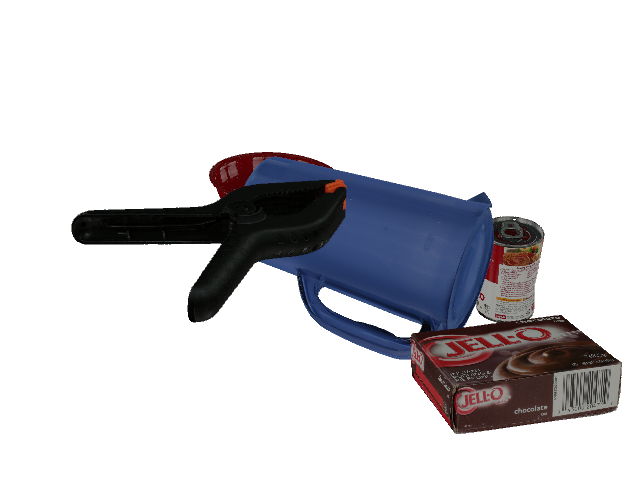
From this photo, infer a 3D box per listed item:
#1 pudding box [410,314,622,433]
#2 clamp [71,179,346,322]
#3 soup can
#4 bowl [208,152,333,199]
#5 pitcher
[{"bbox_3d":[0.124,0.085,0.694,0.113,0.039,0.090,-4,18,-12],"label":"pudding box"},{"bbox_3d":[-0.069,-0.010,0.799,0.165,0.036,0.209,24,34,36],"label":"clamp"},{"bbox_3d":[0.210,0.033,1.188,0.068,0.102,0.068,0,29,0],"label":"soup can"},{"bbox_3d":[-0.056,-0.053,1.291,0.162,0.055,0.162,4,26,-2],"label":"bowl"},{"bbox_3d":[0.038,0.007,1.046,0.243,0.145,0.149,17,22,20],"label":"pitcher"}]
